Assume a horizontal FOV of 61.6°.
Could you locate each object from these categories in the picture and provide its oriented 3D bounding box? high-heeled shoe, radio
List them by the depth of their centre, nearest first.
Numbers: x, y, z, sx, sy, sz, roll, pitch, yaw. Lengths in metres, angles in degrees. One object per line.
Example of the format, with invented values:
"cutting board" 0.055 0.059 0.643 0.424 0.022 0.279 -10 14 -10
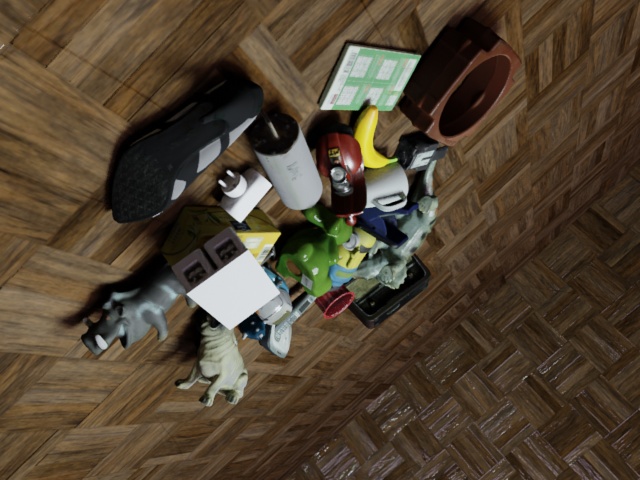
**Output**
"high-heeled shoe" -0.176 -0.118 0.710 0.249 0.086 0.145 -35 -170 29
"radio" 0.178 0.124 1.444 0.229 0.131 0.073 -35 155 -10

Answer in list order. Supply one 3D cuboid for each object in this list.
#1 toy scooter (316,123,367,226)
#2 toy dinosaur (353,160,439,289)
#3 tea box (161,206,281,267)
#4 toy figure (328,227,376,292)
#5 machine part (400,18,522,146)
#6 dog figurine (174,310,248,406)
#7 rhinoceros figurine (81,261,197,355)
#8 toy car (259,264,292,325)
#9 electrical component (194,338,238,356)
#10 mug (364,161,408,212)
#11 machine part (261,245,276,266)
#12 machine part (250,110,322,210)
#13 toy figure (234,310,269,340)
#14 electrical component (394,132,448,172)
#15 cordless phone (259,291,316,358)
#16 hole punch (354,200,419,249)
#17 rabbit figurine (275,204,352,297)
"toy scooter" 0.040 -0.102 0.909 0.075 0.135 0.183 -7 159 11
"toy dinosaur" 0.208 -0.028 1.282 0.404 0.131 0.192 -56 164 19
"tea box" -0.160 0.002 0.881 0.169 0.068 0.098 1 132 -52
"toy figure" 0.058 0.034 1.209 0.089 0.082 0.180 -26 147 -50
"machine part" 0.254 -0.280 0.976 0.201 0.087 0.201 -52 153 22
"dog figurine" -0.192 0.225 1.107 0.172 0.121 0.190 16 94 -69
"rhinoceros figurine" -0.287 0.110 0.856 0.190 0.073 0.112 -41 140 -11
"toy car" -0.109 0.126 1.103 0.109 0.103 0.161 -39 152 -1
"electrical component" -0.226 0.230 1.170 0.102 0.045 0.078 -37 155 -7
"mug" 0.114 -0.096 1.060 0.107 0.110 0.080 -20 151 -13
"machine part" -0.139 0.051 0.990 0.139 0.084 0.039 -40 123 -28
"machine part" -0.048 -0.117 0.835 0.079 0.079 0.243 -37 154 -7
"toy figure" -0.147 0.128 0.995 0.064 0.155 0.057 -44 151 4
"electrical component" 0.208 -0.183 1.106 0.119 0.048 0.074 -22 149 -33
"cordless phone" -0.067 0.184 1.272 0.184 0.089 0.146 -42 154 -6
"hole punch" 0.141 -0.051 1.131 0.142 0.116 0.092 -32 147 -63
"rabbit figurine" -0.002 -0.003 1.070 0.170 0.121 0.158 -47 152 -31
